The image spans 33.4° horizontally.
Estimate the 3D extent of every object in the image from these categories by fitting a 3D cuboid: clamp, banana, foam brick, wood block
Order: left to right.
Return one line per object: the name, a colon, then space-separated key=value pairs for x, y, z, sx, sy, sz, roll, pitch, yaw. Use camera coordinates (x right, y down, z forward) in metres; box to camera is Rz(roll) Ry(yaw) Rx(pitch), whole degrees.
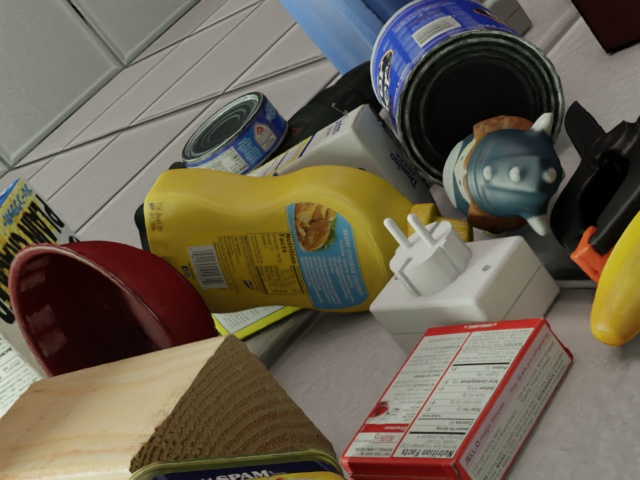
wood block: x=-0.103 y=0.124 z=0.572 sx=0.207 sy=0.090 sz=0.090 roll=-18 pitch=27 yaw=47
foam brick: x=0.213 y=-0.173 z=0.721 sx=0.051 sy=0.053 sz=0.078 roll=-19 pitch=29 yaw=46
clamp: x=0.165 y=-0.048 z=0.536 sx=0.120 sy=0.039 sz=0.171 roll=-44 pitch=17 yaw=41
banana: x=0.190 y=-0.029 z=0.456 sx=0.198 sy=0.037 sz=0.069 roll=-36 pitch=17 yaw=9

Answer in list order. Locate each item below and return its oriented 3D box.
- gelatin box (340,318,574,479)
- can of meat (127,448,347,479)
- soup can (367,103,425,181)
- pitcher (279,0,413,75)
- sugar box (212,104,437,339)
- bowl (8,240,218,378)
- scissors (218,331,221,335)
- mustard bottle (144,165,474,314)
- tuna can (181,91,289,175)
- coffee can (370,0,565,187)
gelatin box: x=0.060 y=0.076 z=0.472 sx=0.073 sy=0.030 sz=0.089 roll=-12 pitch=32 yaw=51
can of meat: x=-0.021 y=0.125 z=0.416 sx=0.102 sy=0.057 sz=0.084 roll=0 pitch=9 yaw=-23
soup can: x=0.014 y=-0.040 z=0.762 sx=0.102 sy=0.068 sz=0.068 roll=-36 pitch=19 yaw=10
pitcher: x=0.005 y=-0.269 z=1.029 sx=0.144 sy=0.242 sz=0.149 roll=-53 pitch=17 yaw=-27
sugar box: x=-0.016 y=-0.007 z=0.705 sx=0.176 sy=0.093 sz=0.048 roll=-28 pitch=18 yaw=27
bowl: x=-0.113 y=0.057 z=0.648 sx=0.162 sy=0.162 sz=0.055 roll=-16 pitch=20 yaw=49
scissors: x=-0.124 y=0.101 z=0.763 sx=0.096 sy=0.016 sz=0.201 roll=-15 pitch=24 yaw=45
mustard bottle: x=-0.004 y=0.000 z=0.640 sx=0.192 sy=0.096 sz=0.058 roll=-1 pitch=36 yaw=20
tuna can: x=-0.069 y=-0.079 z=0.849 sx=0.086 sy=0.033 sz=0.086 roll=-32 pitch=25 yaw=17
coffee can: x=0.092 y=-0.100 z=0.701 sx=0.103 sy=0.102 sz=0.140 roll=-36 pitch=19 yaw=10
